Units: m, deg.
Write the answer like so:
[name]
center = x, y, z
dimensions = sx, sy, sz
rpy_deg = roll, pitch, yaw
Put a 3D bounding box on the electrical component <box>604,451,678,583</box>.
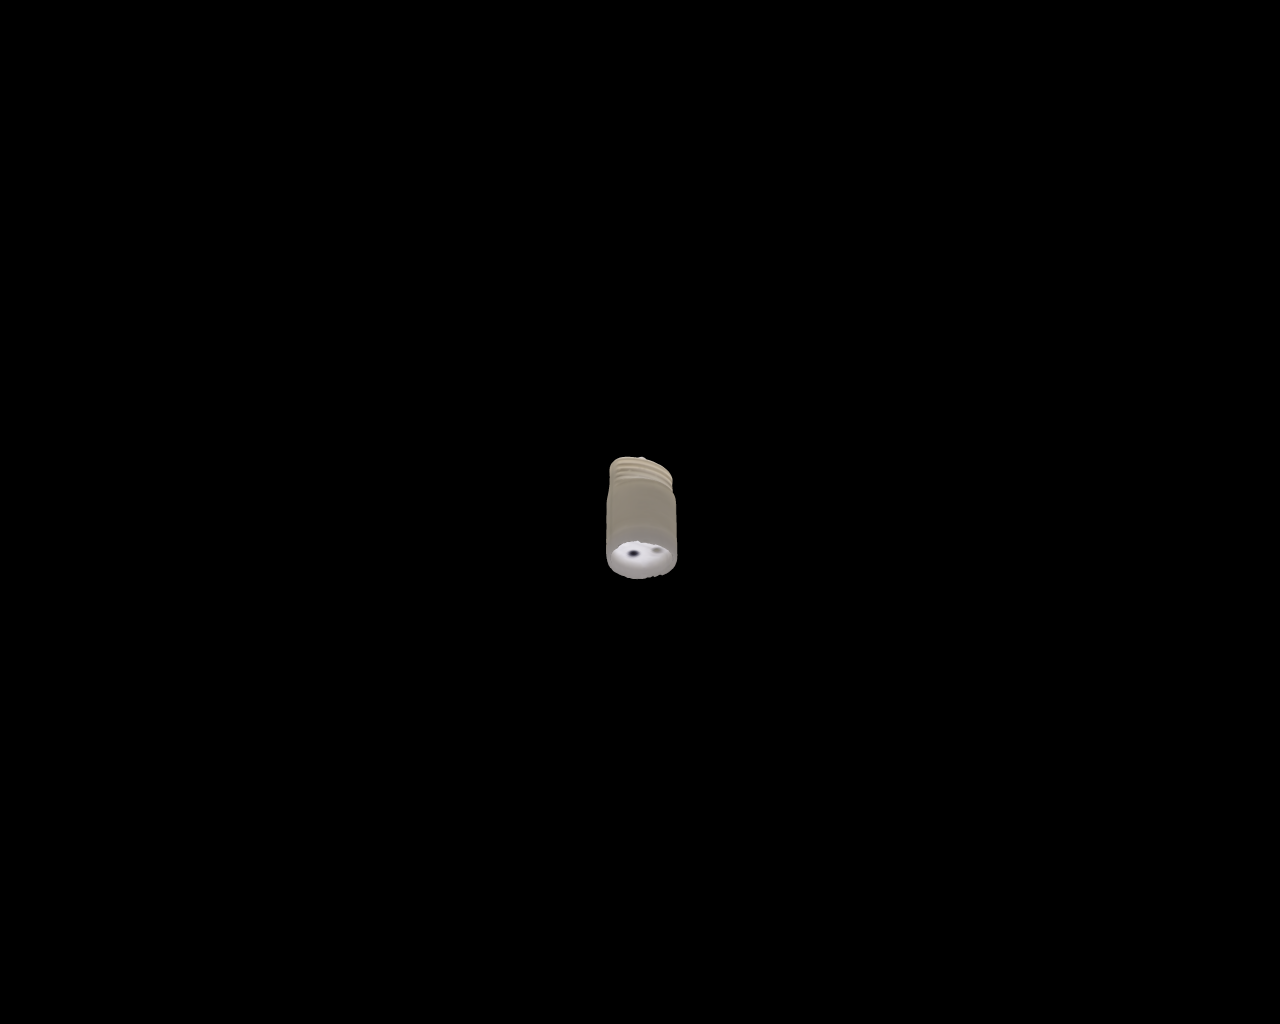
[electrical component]
center = 0.001, -0.003, 0.650
dimensions = 0.043, 0.081, 0.043
rpy_deg = 0, -36, 0
